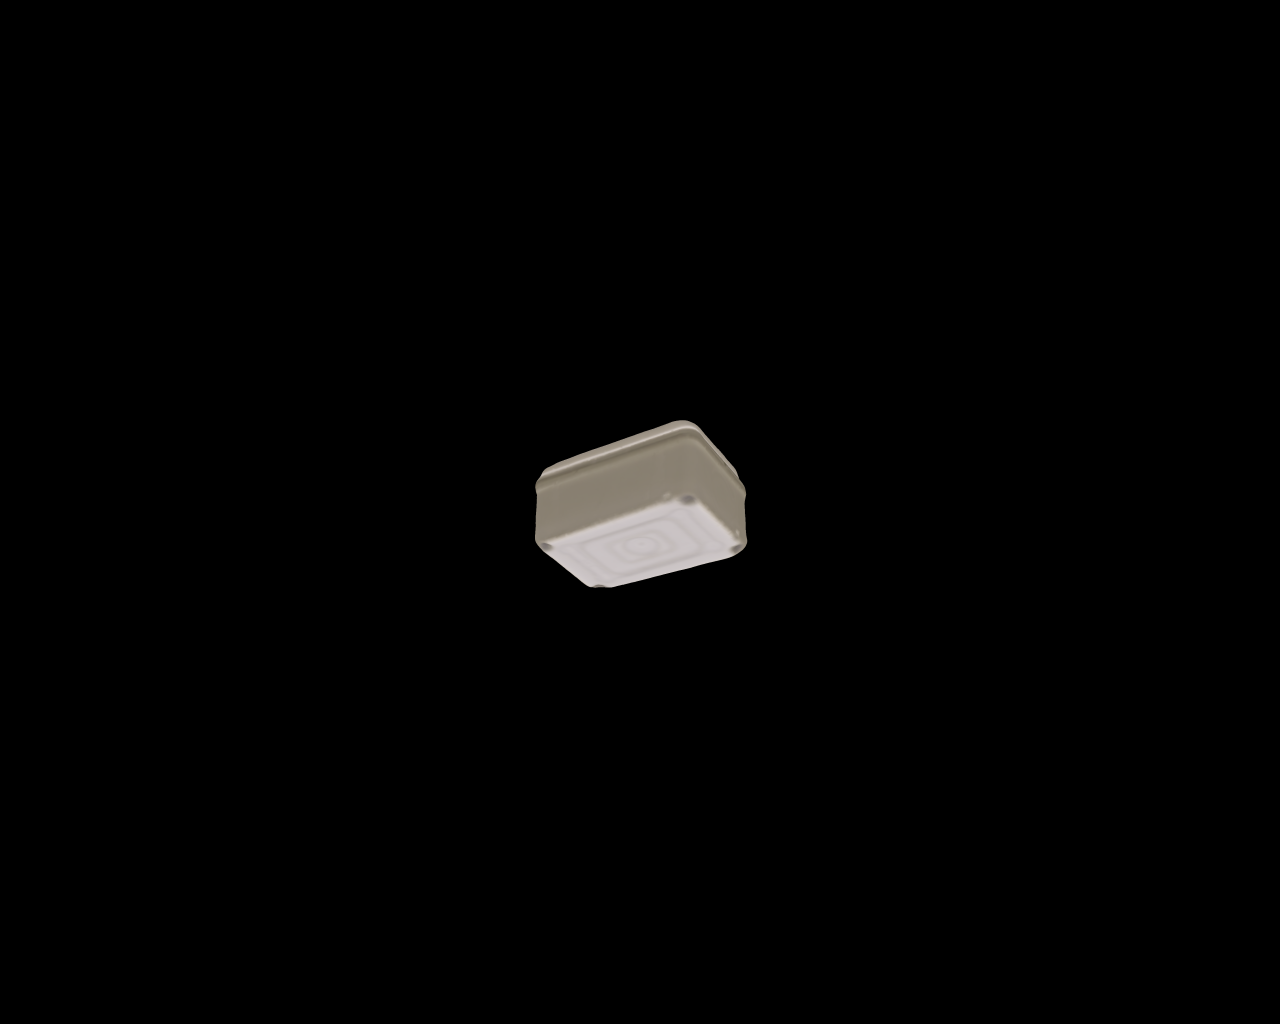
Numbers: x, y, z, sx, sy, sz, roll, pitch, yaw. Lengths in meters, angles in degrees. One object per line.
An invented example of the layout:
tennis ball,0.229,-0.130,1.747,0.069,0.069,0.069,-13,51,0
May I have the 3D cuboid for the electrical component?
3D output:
electrical component,0.001,-0.003,0.650,0.113,0.057,0.078,-17,-36,24
